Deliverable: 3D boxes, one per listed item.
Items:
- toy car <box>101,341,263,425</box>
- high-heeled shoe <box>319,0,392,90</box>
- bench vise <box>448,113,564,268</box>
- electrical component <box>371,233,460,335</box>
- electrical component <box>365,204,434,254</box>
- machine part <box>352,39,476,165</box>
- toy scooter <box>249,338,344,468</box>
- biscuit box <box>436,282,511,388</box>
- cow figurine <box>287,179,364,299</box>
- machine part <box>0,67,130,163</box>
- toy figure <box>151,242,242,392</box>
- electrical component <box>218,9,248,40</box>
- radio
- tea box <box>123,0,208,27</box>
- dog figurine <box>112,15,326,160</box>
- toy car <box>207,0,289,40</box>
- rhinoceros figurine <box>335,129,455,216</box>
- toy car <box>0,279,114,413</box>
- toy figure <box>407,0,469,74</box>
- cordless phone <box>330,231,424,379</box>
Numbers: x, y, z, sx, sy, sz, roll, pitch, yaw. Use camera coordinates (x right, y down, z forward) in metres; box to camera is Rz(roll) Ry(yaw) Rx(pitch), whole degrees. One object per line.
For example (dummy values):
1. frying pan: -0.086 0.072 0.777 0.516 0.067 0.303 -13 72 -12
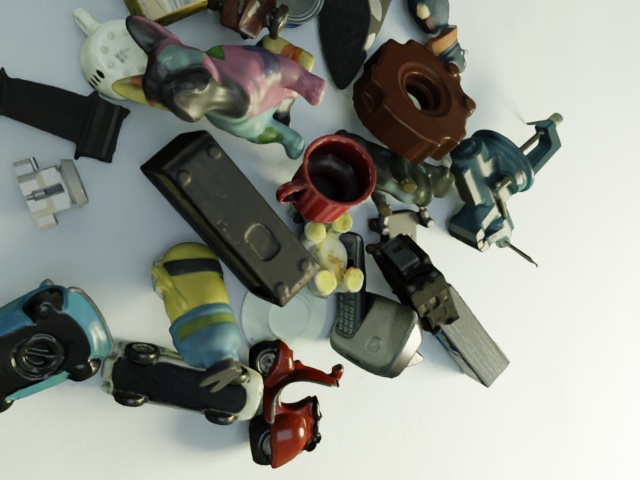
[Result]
1. toy car: -0.174 0.181 0.683 0.202 0.056 0.073 15 95 -9
2. high-heeled shoe: 0.077 -0.335 0.746 0.145 0.086 0.248 -19 128 -52
3. bench vise: 0.300 -0.099 0.841 0.240 0.129 0.223 -42 116 -9
4. electrical component: 0.132 0.056 0.766 0.058 0.115 0.134 -35 129 -5
5. electrical component: 0.119 -0.018 0.808 0.102 0.045 0.078 -3 97 -24
6. machine part: 0.131 -0.193 0.740 0.179 0.056 0.179 11 64 -24
7. toy scooter: -0.032 0.227 0.756 0.135 0.075 0.183 -1 96 -16
8. biscuit box: 0.227 0.149 0.874 0.063 0.059 0.202 -44 113 -11
9. cow figurine: 0.000 -0.004 0.739 0.068 0.098 0.167 -9 82 -19
10. machine part: -0.295 -0.140 0.605 0.139 0.039 0.084 20 94 -27
11. toy figure: -0.143 0.087 0.650 0.089 0.082 0.180 -17 63 -28
12. electrical component: -0.098 -0.299 0.661 0.063 0.021 0.094 -24 106 20
13. radio: -0.107 -0.023 0.653 0.073 0.131 0.229 -46 112 -15
14. tea box: -0.197 -0.334 0.604 0.098 0.068 0.169 -29 108 -18
15. dog figurine: -0.112 -0.183 0.603 0.219 0.192 0.108 11 126 -27
16. toy car: -0.059 -0.312 0.616 0.089 0.053 0.202 25 61 -12
17. rhinoceros figurine: 0.100 -0.095 0.762 0.190 0.112 0.073 16 135 -13
18. toy car: -0.318 0.111 0.595 0.162 0.103 0.109 -28 112 -14
19. toy figure: 0.172 -0.313 0.783 0.064 0.058 0.154 -33 115 -11
20. cordless phone: 0.075 0.082 0.745 0.089 0.147 0.184 -12 106 -30
